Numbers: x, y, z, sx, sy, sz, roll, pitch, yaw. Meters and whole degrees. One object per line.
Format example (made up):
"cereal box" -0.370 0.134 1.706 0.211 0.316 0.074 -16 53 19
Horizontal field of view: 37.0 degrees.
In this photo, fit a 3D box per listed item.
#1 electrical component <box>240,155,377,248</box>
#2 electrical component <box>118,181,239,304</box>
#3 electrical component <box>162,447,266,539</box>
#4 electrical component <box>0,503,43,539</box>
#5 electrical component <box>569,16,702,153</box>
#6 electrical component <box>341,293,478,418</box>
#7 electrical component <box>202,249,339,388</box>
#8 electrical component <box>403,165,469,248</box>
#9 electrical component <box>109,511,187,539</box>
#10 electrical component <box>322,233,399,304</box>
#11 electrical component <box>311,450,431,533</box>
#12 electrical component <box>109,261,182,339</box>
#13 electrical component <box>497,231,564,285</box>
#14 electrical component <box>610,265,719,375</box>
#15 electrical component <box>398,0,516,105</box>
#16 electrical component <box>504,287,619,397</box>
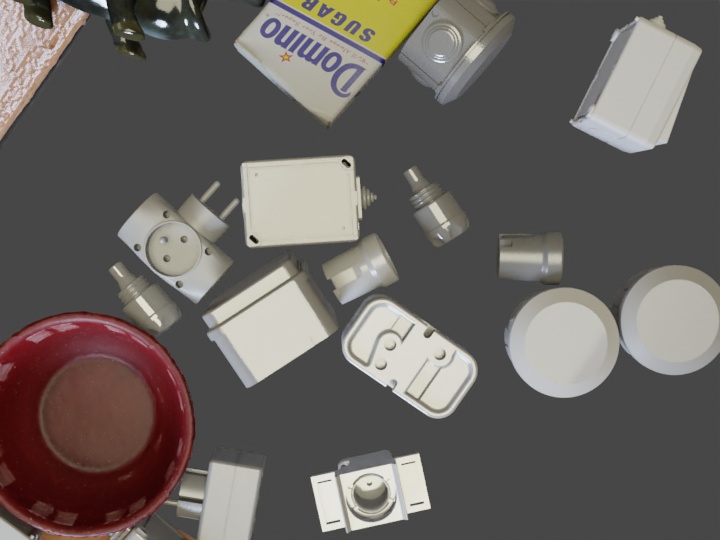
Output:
"electrical component" -0.036 -0.050 0.784 0.096 0.061 0.061 -4 93 -2
"electrical component" -0.123 -0.029 0.791 0.077 0.044 0.079 42 91 -3
"electrical component" -0.114 0.168 0.800 0.077 0.047 0.065 10 93 -2
"electrical component" -0.286 0.184 0.788 0.096 0.061 0.061 37 91 -3
"electrical component" 0.207 -0.138 0.787 0.061 0.061 0.096 26 92 -3
"electrical component" 0.035 0.061 0.793 0.095 0.059 0.053 35 91 -3
"electrical component" -0.063 0.031 0.762 0.078 0.113 0.057 -33 96 0
"electrical component" 0.053 -0.049 0.800 0.035 0.035 0.061 -33 91 0
"electrical component" -0.155 0.225 0.795 0.096 0.061 0.061 42 91 -3
"electrical component" 0.000 0.000 0.800 0.046 0.040 0.040 -27 93 6
"electrical component" 0.007 0.161 0.795 0.081 0.064 0.042 -12 92 -1
"electrical component" -0.163 0.020 0.798 0.035 0.035 0.061 -40 91 1
"electrical component" 0.126 -0.009 0.803 0.046 0.040 0.040 2 93 3
"electrical component" 0.229 0.035 0.802 0.080 0.051 0.080 0 93 -2
"electrical component" 0.070 -0.163 0.773 0.051 0.080 0.080 41 91 2
"electrical component" 0.148 0.052 0.800 0.080 0.051 0.080 0 93 -2
